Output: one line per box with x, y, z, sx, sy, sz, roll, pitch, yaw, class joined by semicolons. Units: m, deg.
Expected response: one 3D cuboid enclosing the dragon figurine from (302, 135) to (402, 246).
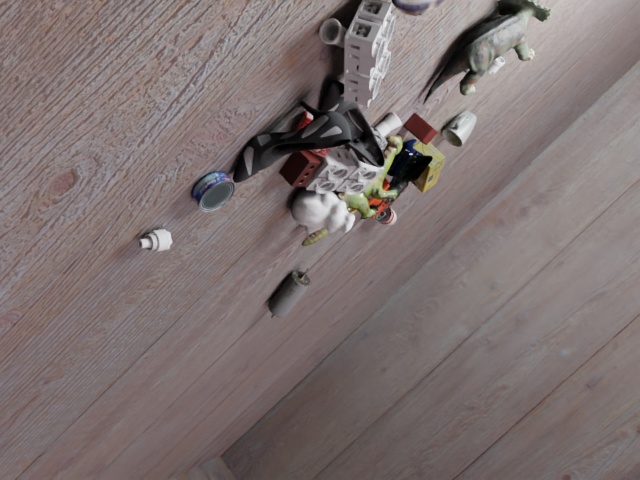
0.093;-0.160;1.453;0.414;0.124;0.237;-38;142;-17;dragon figurine

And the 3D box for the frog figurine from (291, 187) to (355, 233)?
0.004;-0.067;1.336;0.123;0.161;0.135;-10;143;-52;frog figurine

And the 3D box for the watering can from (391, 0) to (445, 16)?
0.225;-0.529;0.884;0.350;0.105;0.220;-38;161;-13;watering can
